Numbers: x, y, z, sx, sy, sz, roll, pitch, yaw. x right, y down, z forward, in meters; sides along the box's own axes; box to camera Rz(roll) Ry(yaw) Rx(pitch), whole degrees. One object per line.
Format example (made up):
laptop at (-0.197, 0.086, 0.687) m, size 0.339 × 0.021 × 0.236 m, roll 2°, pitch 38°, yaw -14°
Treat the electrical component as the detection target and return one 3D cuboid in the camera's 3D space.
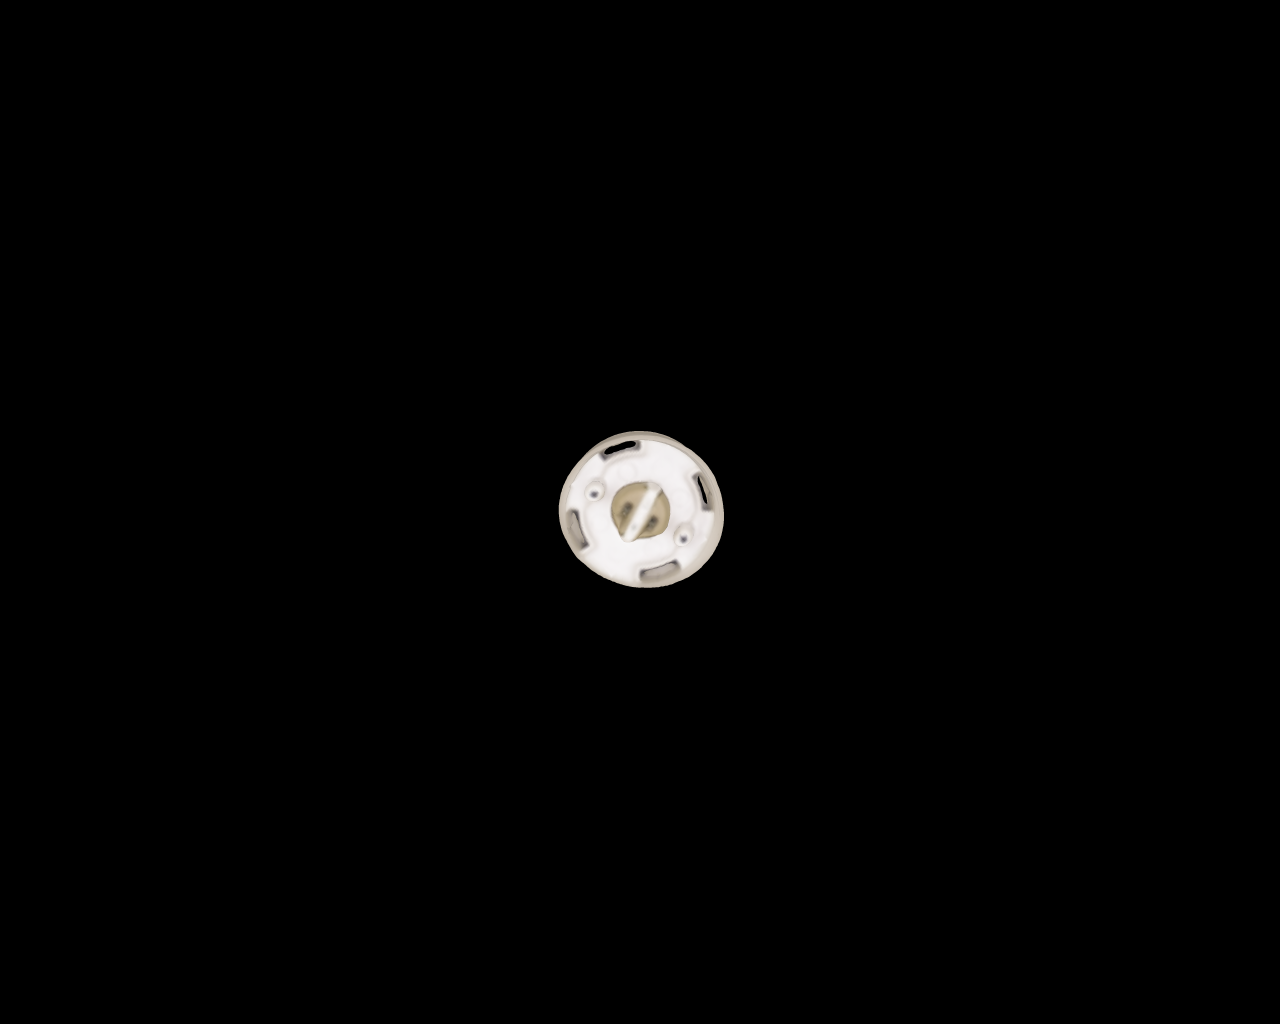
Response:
electrical component at (0.001, -0.003, 0.650) m, size 0.099 × 0.099 × 0.064 m, roll 0°, pitch 13°, yaw 0°
